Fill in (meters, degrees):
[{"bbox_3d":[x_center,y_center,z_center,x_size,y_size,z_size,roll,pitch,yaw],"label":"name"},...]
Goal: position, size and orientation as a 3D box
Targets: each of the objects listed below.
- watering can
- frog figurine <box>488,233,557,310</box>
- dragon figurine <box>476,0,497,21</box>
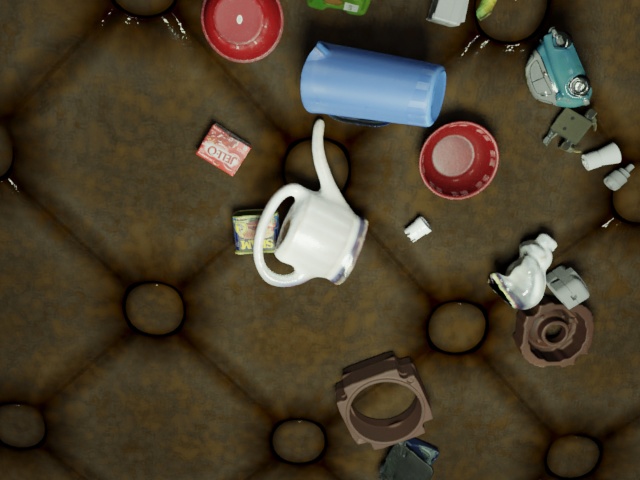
[{"bbox_3d":[0.003,-0.053,1.061,0.223,0.104,0.348,25,89,-18],"label":"watering can"},{"bbox_3d":[0.453,0.070,1.104,0.159,0.125,0.135,-35,139,2],"label":"frog figurine"},{"bbox_3d":[0.313,-0.540,0.884,0.412,0.121,0.244,-35,82,-9],"label":"dragon figurine"}]
